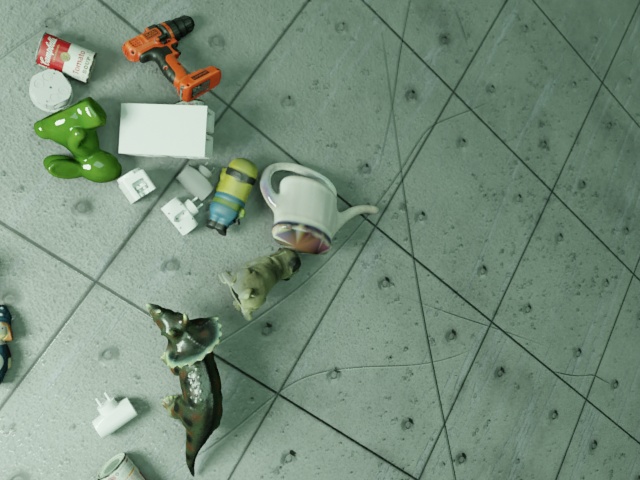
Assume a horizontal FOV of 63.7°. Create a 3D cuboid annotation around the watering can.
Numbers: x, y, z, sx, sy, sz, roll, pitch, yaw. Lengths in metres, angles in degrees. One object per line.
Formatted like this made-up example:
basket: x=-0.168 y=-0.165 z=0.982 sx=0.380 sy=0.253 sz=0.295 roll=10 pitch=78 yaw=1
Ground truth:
watering can: x=0.004 y=-0.064 z=1.262 sx=0.345 sy=0.102 sz=0.229 roll=22 pitch=57 yaw=-24
